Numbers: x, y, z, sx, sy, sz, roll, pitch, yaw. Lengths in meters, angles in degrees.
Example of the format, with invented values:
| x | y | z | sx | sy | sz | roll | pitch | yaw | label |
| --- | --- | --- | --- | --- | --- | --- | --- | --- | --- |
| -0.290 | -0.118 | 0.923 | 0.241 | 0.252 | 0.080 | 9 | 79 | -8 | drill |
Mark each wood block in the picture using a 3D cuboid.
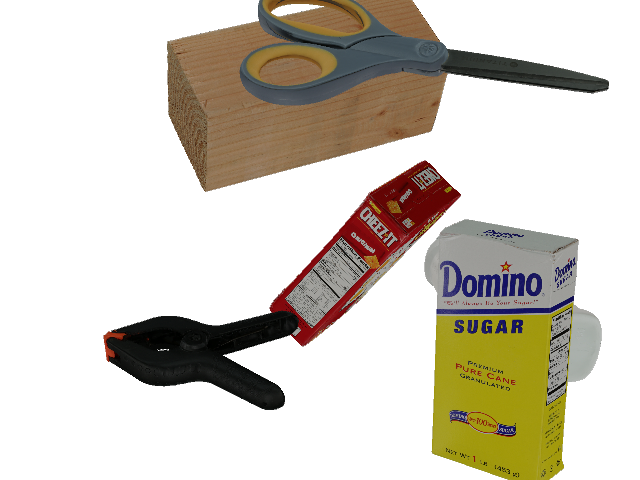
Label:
| x | y | z | sx | sy | sz | roll | pitch | yaw | label |
| --- | --- | --- | --- | --- | --- | --- | --- | --- | --- |
| -0.012 | -0.123 | 0.864 | 0.205 | 0.091 | 0.090 | -16 | -32 | -18 | wood block |

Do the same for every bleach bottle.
| x | y | z | sx | sy | sz | roll | pitch | yaw | label |
| --- | --- | --- | --- | --- | --- | --- | --- | --- | --- |
| 0.167 | 0.049 | 1.017 | 0.102 | 0.068 | 0.251 | 3 | 20 | -13 | bleach bottle |

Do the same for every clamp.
| x | y | z | sx | sy | sz | roll | pitch | yaw | label |
| --- | --- | --- | --- | --- | --- | --- | --- | --- | --- |
| -0.100 | 0.093 | 0.937 | 0.171 | 0.039 | 0.120 | 10 | 28 | 10 | clamp |

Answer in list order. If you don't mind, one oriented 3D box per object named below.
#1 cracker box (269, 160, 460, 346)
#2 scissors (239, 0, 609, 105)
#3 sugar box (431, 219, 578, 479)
| x | y | z | sx | sy | sz | roll | pitch | yaw | label |
| --- | --- | --- | --- | --- | --- | --- | --- | --- | --- |
| 0.051 | 0.013 | 1.276 | 0.214 | 0.072 | 0.164 | -49 | -8 | 33 | cracker box |
| 0.043 | -0.089 | 0.577 | 0.202 | 0.096 | 0.016 | 25 | -31 | 23 | scissors |
| 0.129 | 0.079 | 0.764 | 0.093 | 0.176 | 0.048 | 11 | 21 | 37 | sugar box |
